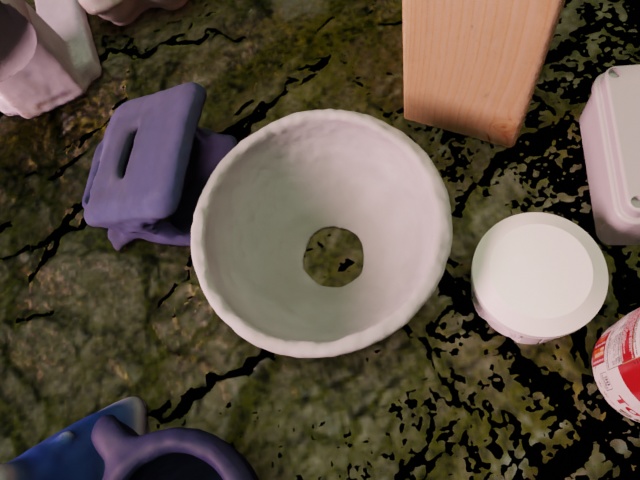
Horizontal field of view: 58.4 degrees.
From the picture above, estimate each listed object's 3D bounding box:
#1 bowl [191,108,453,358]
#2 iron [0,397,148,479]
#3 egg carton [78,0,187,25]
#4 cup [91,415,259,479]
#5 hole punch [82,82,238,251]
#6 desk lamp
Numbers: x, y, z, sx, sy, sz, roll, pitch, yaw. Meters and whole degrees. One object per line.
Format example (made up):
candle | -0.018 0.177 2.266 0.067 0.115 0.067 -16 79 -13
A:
bowl | 0.004 0.001 0.389 0.167 0.075 0.167 -3 70 8
iron | -0.197 0.199 0.312 0.118 0.141 0.258 24 75 16
egg carton | -0.175 -0.271 0.518 0.107 0.069 0.150 -17 69 3
cup | -0.079 0.151 0.336 0.117 0.095 0.092 40 80 20
hole punch | -0.124 -0.053 0.419 0.101 0.091 0.109 5 71 11
desk lamp | -0.263 -0.178 0.420 0.118 0.214 0.203 -22 68 0
